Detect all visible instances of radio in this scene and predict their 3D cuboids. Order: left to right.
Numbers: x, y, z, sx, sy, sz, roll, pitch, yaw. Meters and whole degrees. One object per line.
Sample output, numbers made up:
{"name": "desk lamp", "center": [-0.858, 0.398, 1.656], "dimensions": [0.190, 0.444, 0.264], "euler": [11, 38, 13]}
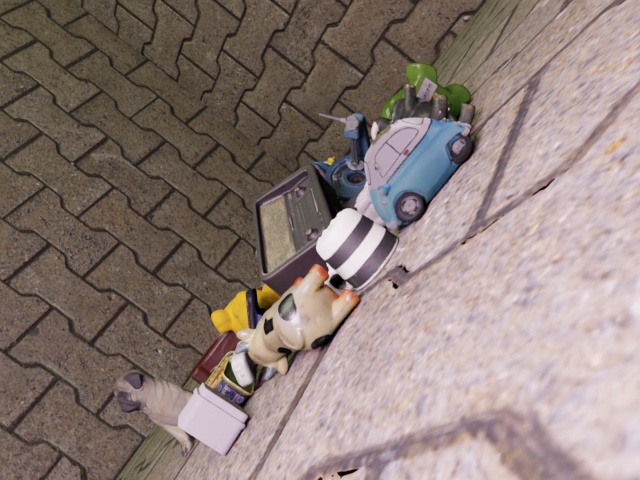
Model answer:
{"name": "radio", "center": [-0.028, -0.018, 0.828], "dimensions": [0.131, 0.073, 0.230], "euler": [-35, 34, 12]}

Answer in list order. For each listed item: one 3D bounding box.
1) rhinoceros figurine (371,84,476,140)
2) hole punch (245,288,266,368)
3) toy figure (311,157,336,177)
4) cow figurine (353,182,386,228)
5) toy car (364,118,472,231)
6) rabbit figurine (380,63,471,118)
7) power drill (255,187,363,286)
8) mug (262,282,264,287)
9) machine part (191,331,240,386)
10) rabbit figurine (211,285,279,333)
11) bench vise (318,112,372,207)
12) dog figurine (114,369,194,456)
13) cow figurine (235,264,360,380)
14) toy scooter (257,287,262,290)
{"name": "rhinoceros figurine", "center": [0.148, -0.169, 0.803], "dimensions": [0.190, 0.073, 0.112], "euler": [35, 114, 61]}
{"name": "hole punch", "center": [-0.068, 0.132, 0.839], "dimensions": [0.142, 0.092, 0.115], "euler": [172, 95, -83]}
{"name": "toy figure", "center": [0.006, -0.122, 1.141], "dimensions": [0.082, 0.089, 0.180], "euler": [-20, 5, 10]}
{"name": "cow figurine", "center": [0.100, -0.075, 0.843], "dimensions": [0.098, 0.068, 0.167], "euler": [-55, 2, 38]}
{"name": "toy car", "center": [0.110, -0.097, 0.677], "dimensions": [0.161, 0.103, 0.109], "euler": [-53, 5, 17]}
{"name": "rabbit figurine", "center": [0.165, -0.213, 0.960], "dimensions": [0.170, 0.121, 0.159], "euler": [17, 90, 70]}
{"name": "power drill", "center": [-0.002, -0.003, 0.925], "dimensions": [0.207, 0.085, 0.232], "euler": [-2, 48, 41]}
{"name": "mug", "center": [-0.059, 0.087, 1.121], "dimensions": [0.107, 0.081, 0.109], "euler": [-38, -11, -33]}
{"name": "machine part", "center": [-0.182, 0.229, 1.153], "dimensions": [0.201, 0.087, 0.201], "euler": [-52, 5, -13]}
{"name": "rabbit figurine", "center": [-0.106, 0.137, 0.989], "dimensions": [0.162, 0.122, 0.173], "euler": [-36, -5, -13]}
{"name": "bench vise", "center": [0.078, -0.154, 1.034], "dimensions": [0.240, 0.129, 0.223], "euler": [76, -146, -51]}
{"name": "dog figurine", "center": [-0.308, 0.316, 1.071], "dimensions": [0.121, 0.190, 0.172], "euler": [-53, 3, -18]}
{"name": "cow figurine", "center": [-0.037, 0.111, 0.685], "dimensions": [0.127, 0.085, 0.195], "euler": [-48, 4, -22]}
{"name": "toy scooter", "center": [-0.110, 0.124, 1.327], "dimensions": [0.135, 0.075, 0.184], "euler": [-49, 1, 25]}
